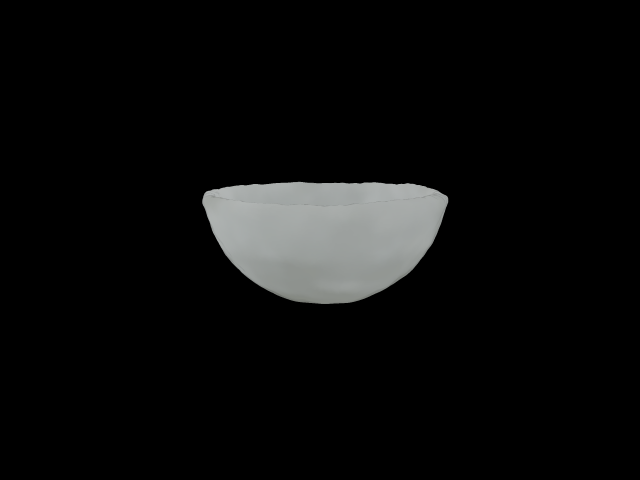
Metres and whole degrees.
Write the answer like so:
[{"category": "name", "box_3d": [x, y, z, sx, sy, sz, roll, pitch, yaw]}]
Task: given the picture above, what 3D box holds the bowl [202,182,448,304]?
[{"category": "bowl", "box_3d": [0.004, 0.001, 0.400, 0.167, 0.075, 0.167, 0, 11, 0]}]
